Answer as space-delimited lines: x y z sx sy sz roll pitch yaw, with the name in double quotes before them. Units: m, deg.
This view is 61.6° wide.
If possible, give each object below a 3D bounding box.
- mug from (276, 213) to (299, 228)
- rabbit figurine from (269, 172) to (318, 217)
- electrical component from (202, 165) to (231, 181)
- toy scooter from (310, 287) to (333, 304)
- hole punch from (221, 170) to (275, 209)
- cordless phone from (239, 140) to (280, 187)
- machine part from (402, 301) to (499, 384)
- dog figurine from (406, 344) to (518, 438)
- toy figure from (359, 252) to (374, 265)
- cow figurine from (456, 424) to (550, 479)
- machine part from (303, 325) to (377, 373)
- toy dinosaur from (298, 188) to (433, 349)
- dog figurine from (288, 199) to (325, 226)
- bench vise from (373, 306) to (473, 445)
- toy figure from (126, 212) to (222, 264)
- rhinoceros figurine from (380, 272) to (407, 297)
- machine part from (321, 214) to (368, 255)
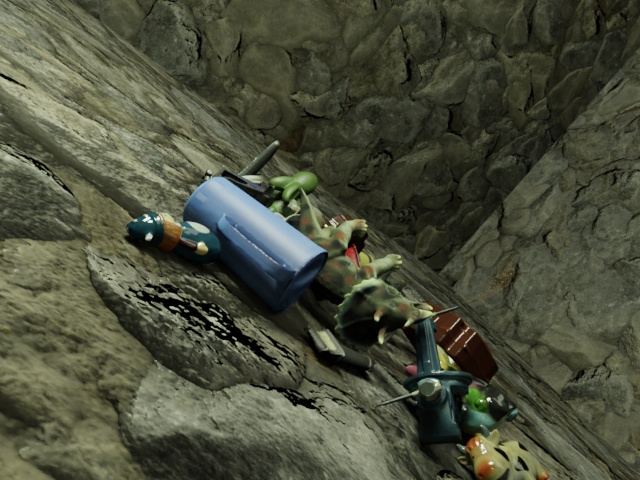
"mug" -0.077 -0.013 1.222 0.109 0.081 0.107 36 -25 -13
"rabbit figurine" -0.085 -0.126 1.482 0.121 0.170 0.159 43 9 24
"electrical component" -0.231 -0.135 1.291 0.102 0.078 0.045 44 -16 -11
"toy scooter" -0.017 0.072 1.127 0.183 0.075 0.135 39 10 -32
"hole punch" -0.164 -0.067 1.051 0.116 0.142 0.092 24 10 -19
"cordless phone" -0.165 -0.181 1.394 0.088 0.184 0.147 42 8 -12
"machine part" 0.297 0.244 1.239 0.201 0.087 0.201 56 -17 -26
"dog figurine" 0.269 0.295 1.065 0.219 0.108 0.191 40 -4 32
"toy figure" 0.091 0.063 1.526 0.180 0.089 0.082 32 17 -49
"cow figurine" 0.309 0.379 0.911 0.127 0.085 0.194 52 16 30
"machine part" 0.036 0.187 0.901 0.138 0.039 0.084 30 5 -38
"toy dinosaur" 0.033 0.054 1.026 0.405 0.131 0.192 40 41 25
"dog figurine" -0.001 -0.007 1.359 0.190 0.121 0.172 37 0 -22
"bench vise" 0.191 0.228 0.920 0.223 0.129 0.241 40 40 -48
"toy figure" -0.213 -0.006 0.787 0.154 0.064 0.058 28 59 -51
"rhinoceros figurine" 0.170 0.148 1.333 0.190 0.073 0.112 49 46 -36
"machine part" 0.038 0.019 1.297 0.056 0.179 0.179 48 12 26
